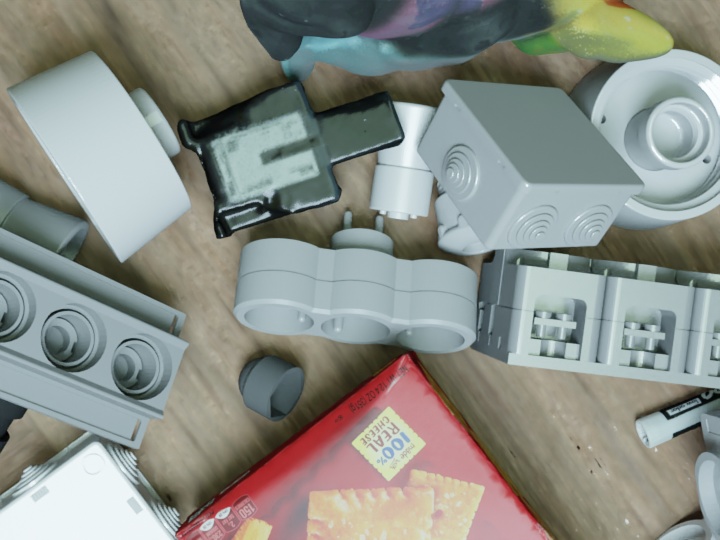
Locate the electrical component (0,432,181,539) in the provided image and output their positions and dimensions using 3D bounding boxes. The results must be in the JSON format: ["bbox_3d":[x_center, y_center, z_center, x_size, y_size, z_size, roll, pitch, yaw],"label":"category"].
[{"bbox_3d":[-0.156,0.149,0.603,0.100,0.048,0.099,-37,96,-9],"label":"electrical component"}]

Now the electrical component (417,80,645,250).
[{"bbox_3d":[0.090,-0.056,0.586,0.100,0.099,0.048,-3,136,-34],"label":"electrical component"}]

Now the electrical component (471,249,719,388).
[{"bbox_3d":[0.149,0.027,0.618,0.150,0.089,0.061,7,90,-7],"label":"electrical component"}]

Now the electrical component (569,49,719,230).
[{"bbox_3d":[0.177,-0.078,0.634,0.108,0.060,0.108,0,91,-7],"label":"electrical component"}]

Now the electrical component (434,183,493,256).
[{"bbox_3d":[0.064,-0.042,0.631,0.048,0.048,0.062,-9,73,-7],"label":"electrical component"}]

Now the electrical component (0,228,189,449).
[{"bbox_3d":[-0.163,0.037,0.571,0.121,0.063,0.078,29,68,-32],"label":"electrical component"}]

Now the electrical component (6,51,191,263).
[{"bbox_3d":[-0.132,-0.065,0.576,0.060,0.108,0.108,-34,95,-11],"label":"electrical component"}]

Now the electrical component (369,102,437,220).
[{"bbox_3d":[0.027,-0.062,0.625,0.044,0.044,0.065,8,93,-7],"label":"electrical component"}]

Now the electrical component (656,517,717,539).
[{"bbox_3d":[0.205,0.190,0.648,0.089,0.050,0.055,-39,95,-6],"label":"electrical component"}]

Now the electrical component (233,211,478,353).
[{"bbox_3d":[0.000,0.000,0.620,0.138,0.052,0.073,8,66,-7],"label":"electrical component"}]

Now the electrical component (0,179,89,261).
[{"bbox_3d":[-0.191,-0.025,0.601,0.065,0.044,0.044,31,87,-2],"label":"electrical component"}]

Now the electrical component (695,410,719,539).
[{"bbox_3d":[0.240,0.169,0.573,0.060,0.105,0.186,-11,91,-8],"label":"electrical component"}]
